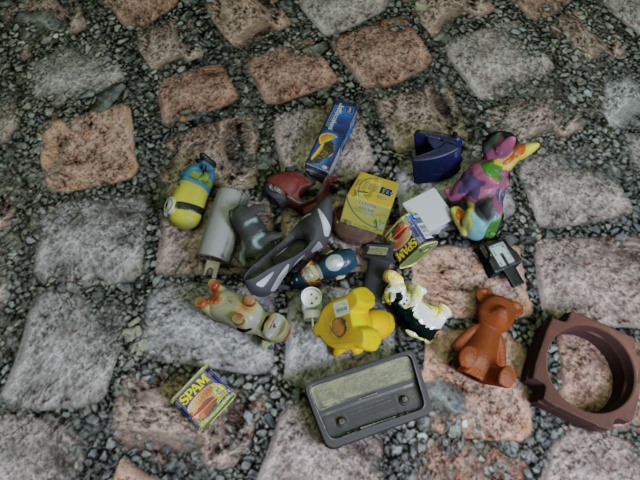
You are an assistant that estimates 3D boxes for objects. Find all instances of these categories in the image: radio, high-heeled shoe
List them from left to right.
[{"bbox_3d":[-0.066,0.005,1.102,0.086,0.145,0.248,22,87,37],"label":"high-heeled shoe"},{"bbox_3d":[0.095,0.316,1.061,0.230,0.073,0.131,-17,68,-7],"label":"radio"}]

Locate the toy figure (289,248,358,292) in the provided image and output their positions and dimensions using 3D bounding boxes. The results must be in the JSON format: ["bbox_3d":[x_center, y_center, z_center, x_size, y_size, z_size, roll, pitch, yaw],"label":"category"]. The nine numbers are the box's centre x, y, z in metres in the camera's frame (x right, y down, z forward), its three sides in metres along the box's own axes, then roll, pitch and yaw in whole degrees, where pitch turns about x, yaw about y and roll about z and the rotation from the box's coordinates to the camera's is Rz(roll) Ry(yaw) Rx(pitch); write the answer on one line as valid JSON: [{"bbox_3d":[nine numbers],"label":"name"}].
[{"bbox_3d":[0.004,0.065,1.175,0.154,0.057,0.064,-23,46,-7],"label":"toy figure"}]

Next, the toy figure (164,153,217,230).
[{"bbox_3d":[-0.290,-0.110,1.232,0.089,0.082,0.180,20,67,10],"label":"toy figure"}]

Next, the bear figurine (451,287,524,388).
[{"bbox_3d":[0.350,0.190,1.089,0.120,0.132,0.196,29,76,5],"label":"bear figurine"}]

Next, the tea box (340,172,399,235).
[{"bbox_3d":[0.112,-0.084,1.181,0.098,0.068,0.170,17,26,6],"label":"tea box"}]

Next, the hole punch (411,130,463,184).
[{"bbox_3d":[0.269,-0.186,1.243,0.116,0.142,0.092,9,65,19],"label":"hole punch"}]

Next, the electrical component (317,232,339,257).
[{"bbox_3d":[-0.003,-0.004,1.221,0.063,0.021,0.094,-34,71,-13],"label":"electrical component"}]

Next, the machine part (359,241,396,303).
[{"bbox_3d":[0.120,0.068,1.173,0.084,0.039,0.139,2,70,33],"label":"machine part"}]

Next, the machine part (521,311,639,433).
[{"bbox_3d":[0.525,0.263,1.080,0.201,0.087,0.201,24,68,9],"label":"machine part"}]

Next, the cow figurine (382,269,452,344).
[{"bbox_3d":[0.185,0.139,1.128,0.167,0.068,0.098,37,79,-1],"label":"cow figurine"}]

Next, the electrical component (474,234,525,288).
[{"bbox_3d":[0.404,0.053,1.186,0.075,0.047,0.119,-25,70,-9],"label":"electrical component"}]

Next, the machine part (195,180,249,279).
[{"bbox_3d":[-0.217,-0.029,1.201,0.079,0.079,0.243,11,69,4],"label":"machine part"}]

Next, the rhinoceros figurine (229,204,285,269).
[{"bbox_3d":[-0.135,0.012,1.163,0.112,0.073,0.190,-26,98,-39],"label":"rhinoceros figurine"}]

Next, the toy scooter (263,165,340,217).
[{"bbox_3d":[-0.033,-0.114,1.230,0.184,0.075,0.135,35,79,17],"label":"toy scooter"}]

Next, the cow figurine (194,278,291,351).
[{"bbox_3d":[-0.150,0.161,1.111,0.195,0.127,0.085,18,68,22],"label":"cow figurine"}]

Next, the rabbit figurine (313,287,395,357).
[{"bbox_3d":[0.079,0.181,1.087,0.162,0.173,0.122,-35,64,34],"label":"rabbit figurine"}]

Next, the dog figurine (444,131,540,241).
[{"bbox_3d":[0.375,-0.124,1.150,0.108,0.219,0.192,8,53,-25],"label":"dog figurine"}]

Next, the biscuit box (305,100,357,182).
[{"bbox_3d":[0.028,-0.239,1.297,0.063,0.059,0.202,21,69,7],"label":"biscuit box"}]
